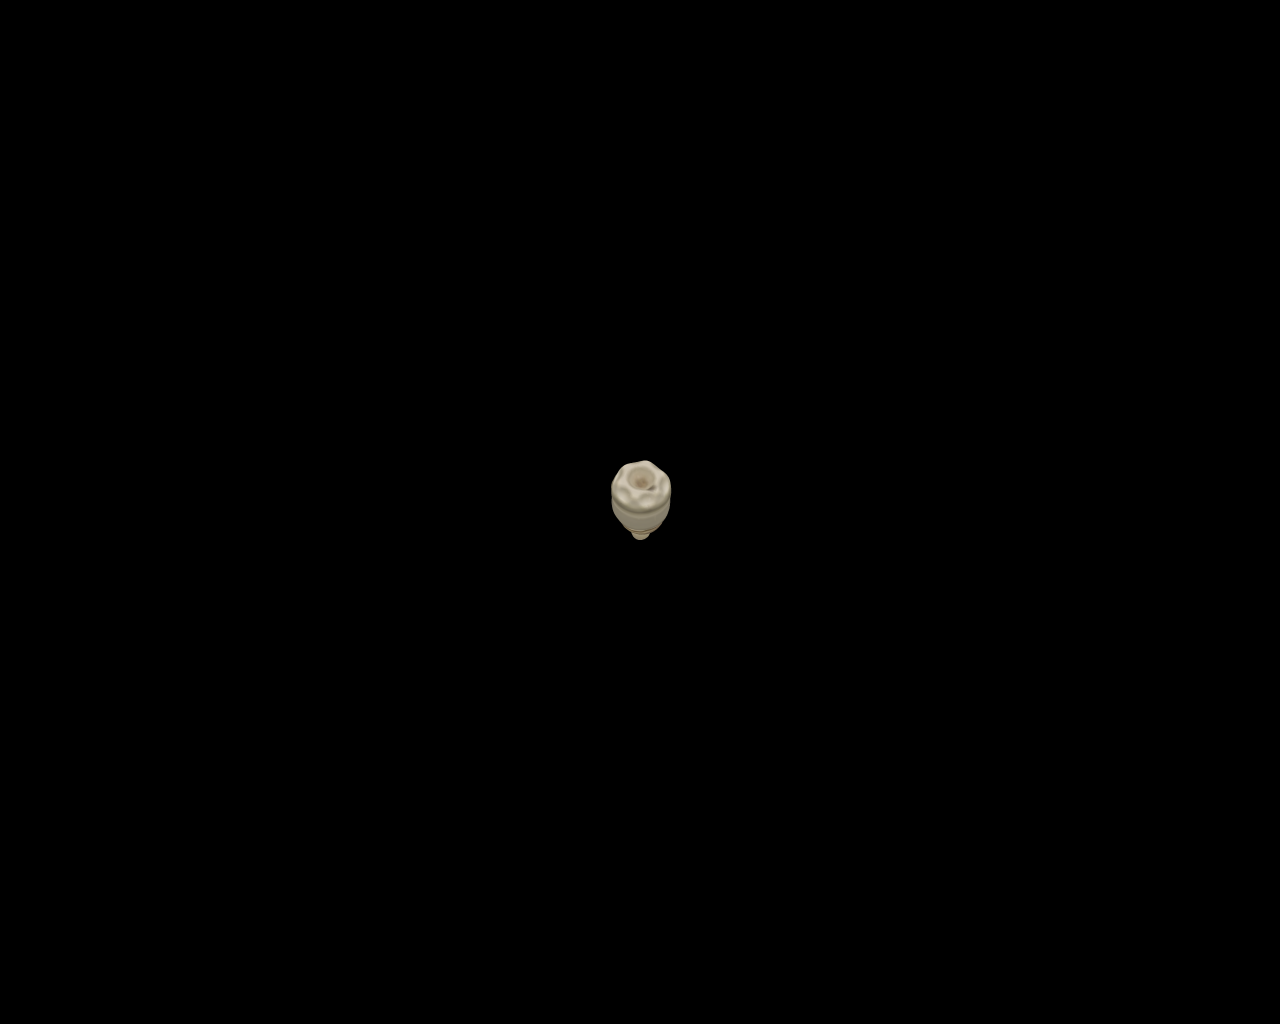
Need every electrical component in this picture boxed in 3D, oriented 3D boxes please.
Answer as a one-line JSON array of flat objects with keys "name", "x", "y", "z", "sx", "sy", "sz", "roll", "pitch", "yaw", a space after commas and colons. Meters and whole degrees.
[{"name": "electrical component", "x": 0.001, "y": -0.003, "z": 0.650, "sx": 0.035, "sy": 0.035, "sz": 0.061, "roll": 0, "pitch": -36, "yaw": 0}]
